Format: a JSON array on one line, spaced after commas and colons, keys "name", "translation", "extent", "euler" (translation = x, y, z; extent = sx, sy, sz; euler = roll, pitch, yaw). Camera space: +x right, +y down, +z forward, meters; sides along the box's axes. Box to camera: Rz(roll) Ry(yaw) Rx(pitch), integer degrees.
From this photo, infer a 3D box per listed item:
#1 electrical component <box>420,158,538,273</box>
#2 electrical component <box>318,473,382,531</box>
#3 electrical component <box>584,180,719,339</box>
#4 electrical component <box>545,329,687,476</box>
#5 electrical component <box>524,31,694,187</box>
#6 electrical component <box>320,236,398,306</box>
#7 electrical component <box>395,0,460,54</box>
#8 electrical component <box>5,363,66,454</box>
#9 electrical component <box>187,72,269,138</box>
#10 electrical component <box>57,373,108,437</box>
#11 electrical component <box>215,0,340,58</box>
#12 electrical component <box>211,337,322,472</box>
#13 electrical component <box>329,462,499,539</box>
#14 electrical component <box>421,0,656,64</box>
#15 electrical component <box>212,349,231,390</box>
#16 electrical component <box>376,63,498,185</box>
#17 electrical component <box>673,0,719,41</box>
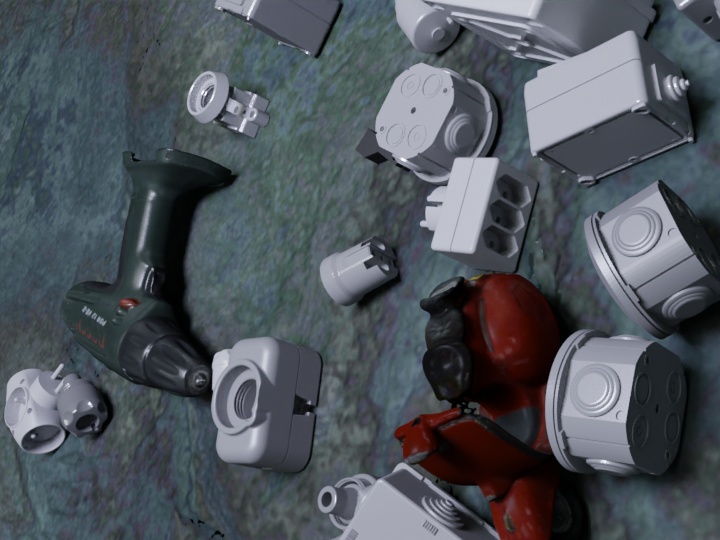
[{"name": "electrical component", "translation": [0.071, -0.038, 0.734], "extent": [0.077, 0.047, 0.065], "euler": [7, 79, 48]}, {"name": "electrical component", "translation": [0.000, 0.157, 0.716], "extent": [0.043, 0.062, 0.043], "euler": [-20, 60, 40]}, {"name": "electrical component", "translation": [0.166, -0.006, 0.599], "extent": [0.051, 0.080, 0.080], "euler": [-35, 52, 25]}, {"name": "electrical component", "translation": [0.141, 0.074, 0.592], "extent": [0.051, 0.080, 0.080], "euler": [1, 75, 41]}, {"name": "electrical component", "translation": [0.157, -0.103, 0.660], "extent": [0.096, 0.062, 0.061], "euler": [-23, 58, 38]}, {"name": "electrical component", "translation": [0.000, 0.000, 0.798], "extent": [0.046, 0.040, 0.040], "euler": [-28, 55, 28]}, {"name": "electrical component", "translation": [0.047, -0.200, 0.829], "extent": [0.040, 0.040, 0.078], "euler": [-47, 46, 22]}, {"name": "electrical component", "translation": [-0.312, 0.127, 1.063], "extent": [0.079, 0.044, 0.077], "euler": [-50, 45, 20]}, {"name": "electrical component", "translation": [-0.122, -0.149, 0.971], "extent": [0.066, 0.055, 0.048], "euler": [23, 91, 48]}, {"name": "electrical component", "translation": [-0.266, 0.124, 1.018], "extent": [0.043, 0.043, 0.062], "euler": [-53, 43, 16]}, {"name": "electrical component", "translation": [-0.074, -0.235, 0.926], "extent": [0.062, 0.096, 0.061], "euler": [31, 97, 47]}, {"name": "electrical component", "translation": [-0.072, 0.101, 0.815], "extent": [0.054, 0.059, 0.095], "euler": [-9, 68, 44]}, {"name": "electrical component", "translation": [0.031, 0.181, 0.658], "extent": [0.100, 0.048, 0.099], "euler": [35, 101, 18]}, {"name": "electrical component", "translation": [0.115, -0.174, 0.698], "extent": [0.109, 0.109, 0.056], "euler": [26, 96, 48]}, {"name": "electrical component", "translation": [-0.102, 0.096, 0.867], "extent": [0.035, 0.035, 0.061], "euler": [-18, 63, 40]}, {"name": "electrical component", "translation": [0.055, -0.106, 0.774], "extent": [0.080, 0.051, 0.080], "euler": [-20, 60, 40]}, {"name": "electrical component", "translation": [0.224, -0.161, 0.625], "extent": [0.066, 0.047, 0.076], "euler": [-36, 50, 32]}]
